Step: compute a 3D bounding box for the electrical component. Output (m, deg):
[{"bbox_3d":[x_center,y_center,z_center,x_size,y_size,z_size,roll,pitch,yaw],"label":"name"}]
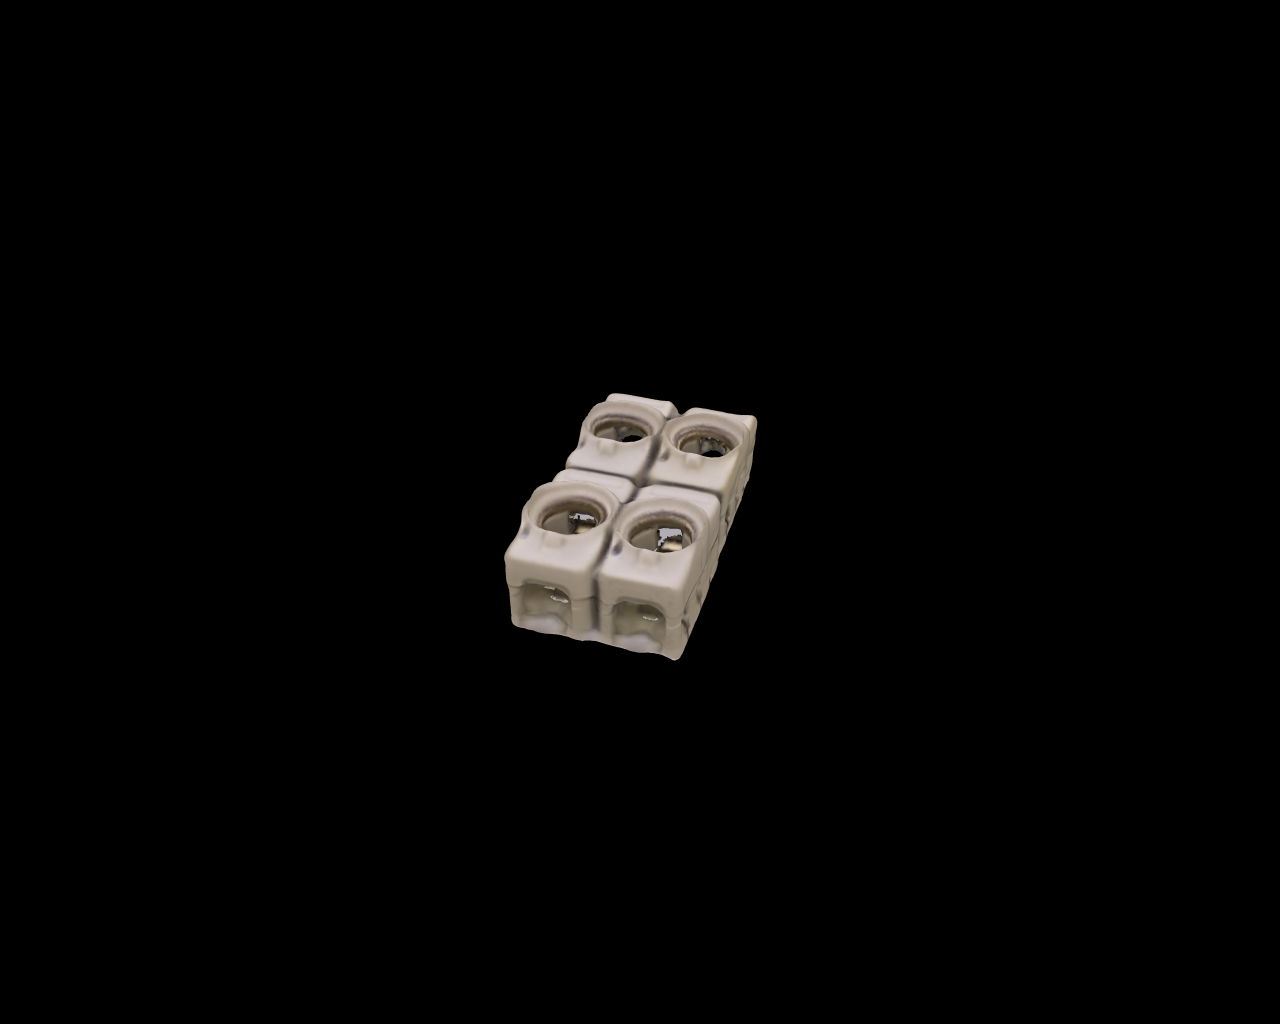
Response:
[{"bbox_3d":[0.001,-0.003,0.650,0.105,0.060,0.186,11,39,14],"label":"electrical component"}]
